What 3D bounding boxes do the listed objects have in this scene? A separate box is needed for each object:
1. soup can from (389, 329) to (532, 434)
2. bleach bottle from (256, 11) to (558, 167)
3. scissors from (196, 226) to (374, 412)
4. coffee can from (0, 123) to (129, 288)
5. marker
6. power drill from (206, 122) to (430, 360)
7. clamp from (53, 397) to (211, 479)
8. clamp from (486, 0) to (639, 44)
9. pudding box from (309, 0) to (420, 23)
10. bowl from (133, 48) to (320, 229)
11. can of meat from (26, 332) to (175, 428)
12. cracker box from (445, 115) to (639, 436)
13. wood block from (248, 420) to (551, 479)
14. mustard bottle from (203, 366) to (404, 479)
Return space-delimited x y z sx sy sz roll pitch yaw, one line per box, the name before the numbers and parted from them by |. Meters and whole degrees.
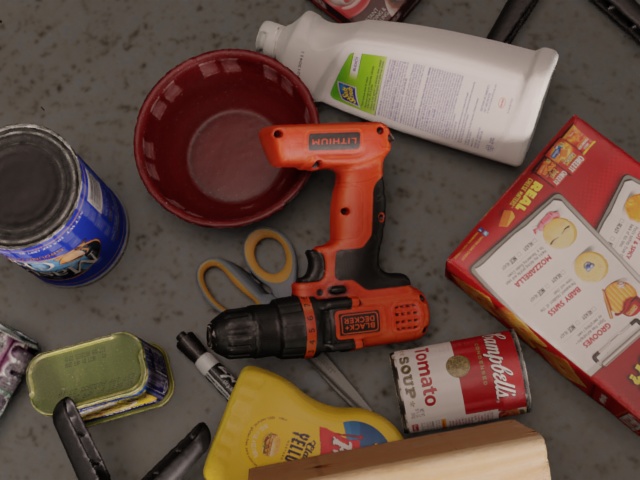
soup can | 0.111 0.113 0.852 0.102 0.068 0.068 -11 75 3
bleach bottle | 0.066 -0.146 0.910 0.251 0.103 0.068 19 35 11
scissors | -0.012 0.063 0.904 0.202 0.016 0.096 32 81 12
coffee can | -0.226 -0.024 0.882 0.103 0.140 0.103 -1 75 5
marker | -0.078 0.122 0.893 0.020 0.020 0.121 -44 76 -6
power drill | -0.006 0.001 0.858 0.184 0.057 0.188 -5 94 -18
clamp | -0.165 0.200 0.832 0.120 0.039 0.171 21 104 1
clamp | 0.224 -0.244 0.950 0.164 0.036 0.210 2 76 6
pudding box | 0.051 -0.242 0.965 0.090 0.039 0.113 39 83 13
bowl | -0.077 -0.081 0.927 0.162 0.055 0.162 -1 75 5
can of meat | -0.179 0.114 0.871 0.102 0.084 0.057 -16 75 1
cracker box | 0.233 0.030 0.861 0.214 0.072 0.164 40 83 13
wood block | 0.057 0.195 0.766 0.206 0.091 0.090 -10 89 -3
mustard bottle | 0.012 0.176 0.841 0.191 0.058 0.096 21 88 -2
